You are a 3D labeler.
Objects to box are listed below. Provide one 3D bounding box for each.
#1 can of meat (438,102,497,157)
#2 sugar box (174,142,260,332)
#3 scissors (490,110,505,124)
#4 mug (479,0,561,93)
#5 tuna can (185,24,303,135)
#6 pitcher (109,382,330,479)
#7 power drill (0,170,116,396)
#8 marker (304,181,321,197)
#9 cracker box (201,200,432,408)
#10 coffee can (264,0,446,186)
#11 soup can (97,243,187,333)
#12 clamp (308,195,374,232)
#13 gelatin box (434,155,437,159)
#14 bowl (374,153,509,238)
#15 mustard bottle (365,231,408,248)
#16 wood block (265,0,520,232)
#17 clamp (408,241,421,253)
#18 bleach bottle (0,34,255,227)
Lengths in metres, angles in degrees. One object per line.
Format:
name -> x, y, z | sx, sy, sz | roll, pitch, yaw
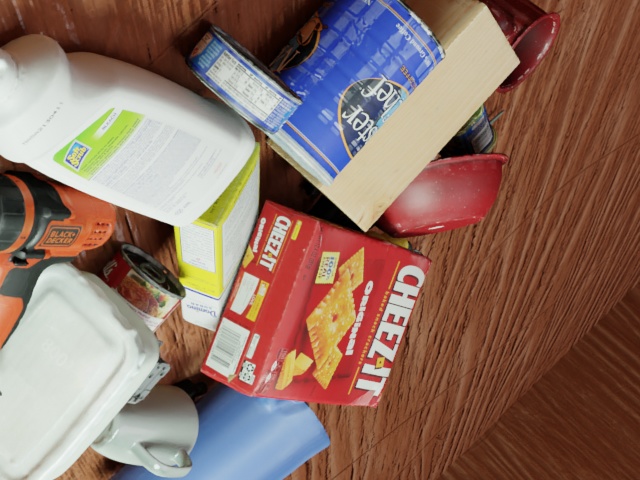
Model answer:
can of meat -> 0.122, -0.128, 1.057 | 0.057, 0.102, 0.084 | -47, 157, -3
sugar box -> -0.087, -0.003, 0.918 | 0.176, 0.048, 0.093 | 101, 12, -57
scissors -> 0.149, -0.081, 1.306 | 0.201, 0.016, 0.096 | -36, 157, -26
mug -> 0.169, -0.206, 1.034 | 0.093, 0.081, 0.117 | -51, 158, 10
tuna can -> -0.055, -0.114, 0.765 | 0.034, 0.086, 0.086 | -49, 159, 8
pitcher -> -0.118, 0.246, 1.164 | 0.242, 0.145, 0.149 | -37, 117, -13
power drill -> -0.238, 0.037, 0.719 | 0.188, 0.057, 0.184 | -53, 158, 15
marker -> 0.016, -0.091, 1.031 | 0.020, 0.020, 0.121 | -18, 144, -52
cracker box -> 0.005, 0.067, 0.991 | 0.213, 0.072, 0.164 | 18, 94, -54
coffee can -> 0.016, -0.128, 0.851 | 0.140, 0.103, 0.102 | -48, 159, 0
soup can -> -0.168, 0.063, 0.883 | 0.102, 0.068, 0.068 | -50, 159, 7
clamp -> -0.007, 0.001, 1.124 | 0.210, 0.036, 0.164 | -45, 159, -10
gelatin box -> 0.100, -0.098, 1.162 | 0.073, 0.030, 0.089 | -24, 151, -44
bowl -> 0.109, -0.038, 1.039 | 0.162, 0.055, 0.162 | -11, 174, -1
mustard bottle -> 0.029, 0.040, 1.128 | 0.191, 0.058, 0.096 | -30, 153, -39
wood block -> 0.065, -0.123, 0.944 | 0.206, 0.090, 0.090 | -48, 141, 1
clamp -> 0.066, 0.063, 1.365 | 0.171, 0.039, 0.120 | -45, 159, -5
bleach bottle -> -0.139, -0.080, 0.702 | 0.102, 0.068, 0.250 | -51, 156, 6
